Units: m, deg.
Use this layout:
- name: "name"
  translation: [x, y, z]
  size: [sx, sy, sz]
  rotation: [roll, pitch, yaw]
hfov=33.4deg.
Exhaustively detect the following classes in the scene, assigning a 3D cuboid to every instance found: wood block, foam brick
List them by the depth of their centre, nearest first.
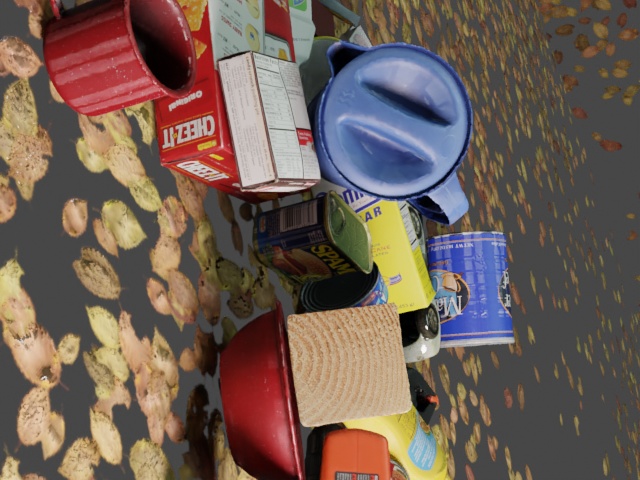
- name: "wood block"
  translation: [0.023, 0.112, 0.938]
  size: [0.206, 0.091, 0.090]
  rotation: [91, -9, -82]
- name: "foam brick"
  translation: [-0.021, -0.237, 1.186]
  size: [0.078, 0.051, 0.053]
  rotation: [32, 49, -59]

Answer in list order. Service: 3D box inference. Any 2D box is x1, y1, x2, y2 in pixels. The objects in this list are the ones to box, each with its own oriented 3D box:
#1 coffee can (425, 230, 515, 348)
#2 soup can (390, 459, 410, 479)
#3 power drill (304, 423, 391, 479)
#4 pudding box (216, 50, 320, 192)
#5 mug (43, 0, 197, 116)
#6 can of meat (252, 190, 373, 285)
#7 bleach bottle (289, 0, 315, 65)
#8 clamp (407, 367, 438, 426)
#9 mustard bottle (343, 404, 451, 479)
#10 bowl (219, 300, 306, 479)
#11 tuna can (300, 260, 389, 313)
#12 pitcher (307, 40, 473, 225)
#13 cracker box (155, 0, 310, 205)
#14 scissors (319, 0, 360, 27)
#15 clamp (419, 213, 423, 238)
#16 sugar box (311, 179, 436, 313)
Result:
- name: "coffee can"
  translation: [0.190, 0.064, 1.356]
  size: [0.102, 0.103, 0.140]
  rotation: [12, 73, -65]
- name: "soup can"
  translation: [0.046, 0.267, 1.032]
  size: [0.068, 0.069, 0.102]
  rotation: [66, 25, -22]
- name: "power drill"
  translation: [0.016, 0.221, 0.895]
  size: [0.188, 0.057, 0.184]
  rotation: [104, -13, -62]
- name: "pudding box"
  translation: [-0.042, -0.098, 0.896]
  size: [0.089, 0.039, 0.113]
  rotation: [-5, 82, -65]
- name: "mug"
  translation: [-0.154, -0.148, 0.784]
  size: [0.117, 0.082, 0.093]
  rotation: [59, 28, -35]
- name: "can of meat"
  translation: [-0.007, 0.001, 1.039]
  size: [0.102, 0.084, 0.057]
  rotation: [42, 41, -54]
- name: "bleach bottle"
  translation: [-0.059, -0.279, 1.097]
  size: [0.102, 0.068, 0.251]
  rotation: [-8, 92, -37]
- name: "clamp"
  translation: [0.087, 0.174, 1.221]
  size: [0.171, 0.039, 0.120]
  rotation: [1, 82, -64]
- name: "mustard bottle"
  translation: [0.081, 0.206, 1.108]
  size: [0.191, 0.058, 0.096]
  rotation: [54, 22, -14]
- name: "bowl"
  translation: [-0.048, 0.132, 0.867]
  size: [0.162, 0.055, 0.162]
  rotation: [171, -89, -89]
- name: "tuna can"
  translation: [0.026, 0.056, 1.082]
  size: [0.086, 0.086, 0.033]
  rotation: [-74, 145, -50]
- name: "pitcher"
  translation: [0.054, -0.095, 1.007]
  size: [0.243, 0.145, 0.149]
  rotation: [-161, -104, -82]
- name: "cracker box"
  translation: [-0.084, -0.154, 0.966]
  size: [0.164, 0.072, 0.214]
  rotation: [22, 58, -61]
- name: "scissors"
  translation: [-0.039, -0.298, 1.210]
  size: [0.201, 0.016, 0.096]
  rotation: [26, 8, -33]
- name: "clamp"
  translation: [0.117, 0.044, 1.365]
  size: [0.164, 0.036, 0.210]
  rotation: [9, 72, -72]
- name: "sugar box"
  translation: [0.057, -0.004, 1.181]
  size: [0.176, 0.093, 0.048]
  rotation: [70, 22, -12]
